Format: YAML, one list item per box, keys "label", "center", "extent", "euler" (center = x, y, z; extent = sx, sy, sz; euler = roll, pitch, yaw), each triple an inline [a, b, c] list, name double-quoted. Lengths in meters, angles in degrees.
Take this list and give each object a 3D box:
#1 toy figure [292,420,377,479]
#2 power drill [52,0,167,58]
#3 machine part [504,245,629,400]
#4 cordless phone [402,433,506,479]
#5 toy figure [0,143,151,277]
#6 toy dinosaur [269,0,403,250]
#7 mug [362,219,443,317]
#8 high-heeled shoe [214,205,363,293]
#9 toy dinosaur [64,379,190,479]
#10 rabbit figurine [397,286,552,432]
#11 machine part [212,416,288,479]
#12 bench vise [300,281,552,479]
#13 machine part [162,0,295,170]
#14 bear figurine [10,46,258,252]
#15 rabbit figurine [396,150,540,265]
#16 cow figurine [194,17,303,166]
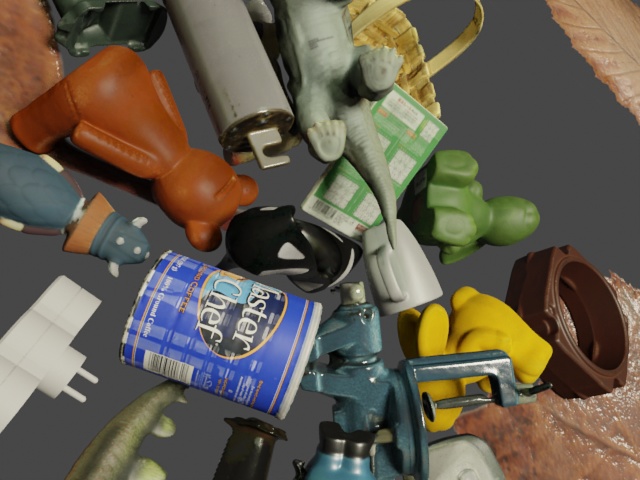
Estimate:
- label: "toy figure"
  center: [0.007, 0.256, 0.463]
  extent: [0.089, 0.082, 0.180]
  euler: [13, 84, -56]
- label: "power drill"
  center: [-0.241, -0.303, 0.563]
  extent: [0.232, 0.086, 0.207]
  euler: [-26, 90, -40]
- label: "machine part"
  center: [0.386, 0.123, 0.831]
  extent: [0.201, 0.087, 0.201]
  euler: [41, 52, -15]
- label: "cordless phone"
  center: [0.115, 0.297, 0.550]
  extent: [0.184, 0.089, 0.146]
  euler: [-14, 79, -36]
- label: "toy figure"
  center: [-0.219, -0.025, 0.464]
  extent: [0.154, 0.064, 0.058]
  euler: [34, 14, -25]
- label: "toy dinosaur"
  center: [0.007, -0.198, 0.564]
  extent: [0.192, 0.131, 0.404]
  euler: [-83, 163, -77]
- label: "mug"
  center: [0.086, 0.031, 0.641]
  extent: [0.109, 0.081, 0.107]
  euler: [-2, 70, -65]
- label: "high-heeled shoe"
  center: [-0.001, -0.002, 0.548]
  extent: [0.248, 0.145, 0.086]
  euler: [-9, 73, -47]
- label: "toy dinosaur"
  center: [-0.180, 0.241, 0.319]
  extent: [0.198, 0.105, 0.471]
  euler: [29, 40, -13]
- label: "rabbit figurine"
  center: [0.165, 0.143, 0.642]
  extent: [0.173, 0.122, 0.162]
  euler: [-41, 96, -22]
- label: "machine part"
  center: [-0.068, 0.225, 0.462]
  extent: [0.084, 0.039, 0.139]
  euler: [19, 73, -30]
- label: "bench vise"
  center: [0.097, 0.145, 0.550]
  extent: [0.241, 0.129, 0.223]
  euler: [-6, 77, -1]
- label: "machine part"
  center: [-0.091, -0.176, 0.529]
  extent: [0.079, 0.079, 0.243]
  euler: [-12, 74, -40]
- label: "bear figurine"
  center: [-0.163, -0.080, 0.513]
  extent: [0.195, 0.132, 0.120]
  euler: [53, 47, -29]
- label: "rabbit figurine"
  center: [0.199, -0.021, 0.713]
  extent: [0.170, 0.159, 0.121]
  euler: [9, 64, -13]
- label: "cow figurine"
  center: [-0.077, -0.190, 0.631]
  extent: [0.127, 0.085, 0.195]
  euler: [-15, 76, -34]
